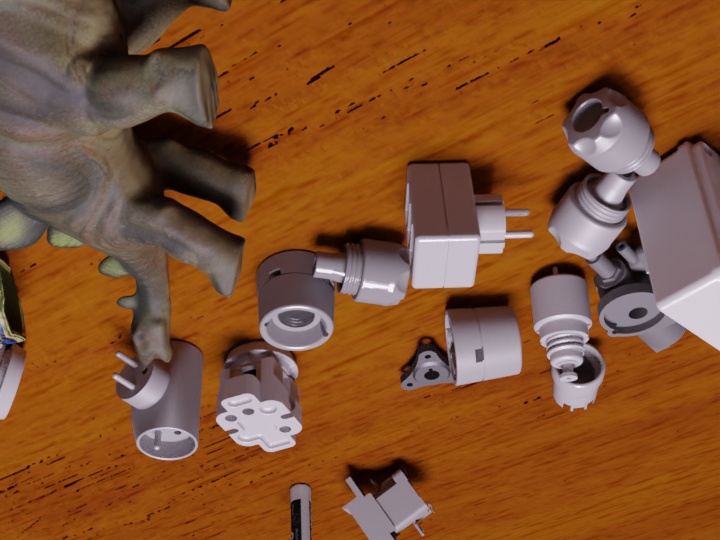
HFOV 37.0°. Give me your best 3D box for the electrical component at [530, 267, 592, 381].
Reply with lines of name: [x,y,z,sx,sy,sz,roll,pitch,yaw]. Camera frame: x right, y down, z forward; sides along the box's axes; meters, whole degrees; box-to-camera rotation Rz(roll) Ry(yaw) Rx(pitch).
electrical component: [0.141,0.039,0.749,0.040,0.078,0.040,-1,154,0]

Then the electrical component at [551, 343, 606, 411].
electrical component: [0.167,0.083,0.827,0.040,0.040,0.046,-6,145,3]

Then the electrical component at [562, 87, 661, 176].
electrical component: [0.154,-0.077,0.639,0.062,0.043,0.043,29,130,-34]

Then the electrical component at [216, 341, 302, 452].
electrical component: [-0.075,0.091,0.804,0.058,0.057,0.078,-17,137,15]

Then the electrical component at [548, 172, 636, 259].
electrical component: [0.151,-0.040,0.680,0.043,0.043,0.062,13,134,-19]

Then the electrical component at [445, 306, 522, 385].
electrical component: [0.089,0.053,0.775,0.047,0.055,0.055,-7,139,-2]

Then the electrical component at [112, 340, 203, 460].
electrical component: [-0.149,0.086,0.776,0.043,0.077,0.079,-26,134,24]

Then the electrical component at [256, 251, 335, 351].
electrical component: [-0.044,0.022,0.734,0.055,0.047,0.055,-2,139,-2]

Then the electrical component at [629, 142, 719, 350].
electrical component: [0.229,-0.008,0.674,0.109,0.108,0.056,29,132,-32]

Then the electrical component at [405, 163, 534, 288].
electrical component: [0.069,-0.028,0.670,0.077,0.065,0.047,-1,139,-2]

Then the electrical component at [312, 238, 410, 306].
electrical component: [0.000,0.000,0.715,0.062,0.043,0.043,8,138,-11]

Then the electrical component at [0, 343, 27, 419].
electrical component: [-0.275,0.075,0.771,0.057,0.058,0.078,19,134,-20]

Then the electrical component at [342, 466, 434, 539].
electrical component: [0.026,0.209,0.935,0.064,0.081,0.042,-36,160,-5]
